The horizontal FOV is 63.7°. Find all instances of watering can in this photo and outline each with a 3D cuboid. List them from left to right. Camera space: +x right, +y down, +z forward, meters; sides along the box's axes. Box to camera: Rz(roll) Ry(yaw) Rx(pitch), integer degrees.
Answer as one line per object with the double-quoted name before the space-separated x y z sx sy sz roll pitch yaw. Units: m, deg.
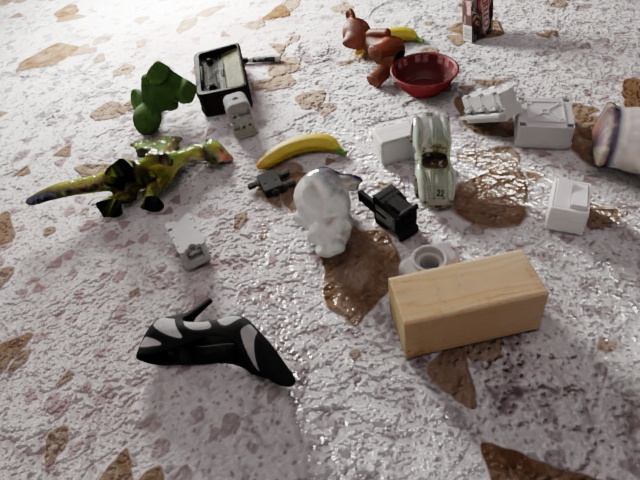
"watering can" 0.608 -0.150 0.921 0.225 0.101 0.355 12 49 21

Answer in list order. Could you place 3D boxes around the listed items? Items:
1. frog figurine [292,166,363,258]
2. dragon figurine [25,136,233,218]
"frog figurine" 0.003 -0.046 0.922 0.136 0.121 0.163 -15 45 44
"dragon figurine" -0.398 -0.161 1.125 0.410 0.120 0.248 -5 30 3
